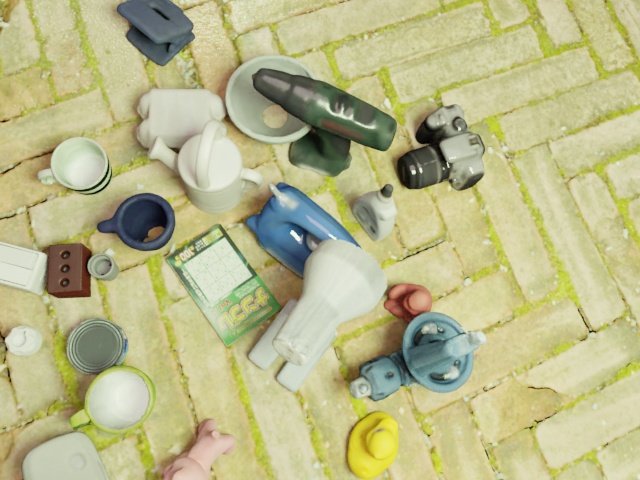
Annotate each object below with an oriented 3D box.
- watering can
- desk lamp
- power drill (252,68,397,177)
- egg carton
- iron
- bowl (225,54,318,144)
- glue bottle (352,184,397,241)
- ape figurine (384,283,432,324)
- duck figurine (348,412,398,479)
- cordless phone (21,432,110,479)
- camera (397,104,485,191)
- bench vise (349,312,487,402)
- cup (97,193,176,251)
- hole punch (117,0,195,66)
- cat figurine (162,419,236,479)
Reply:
[{"bbox_3d":[-0.179,-0.117,0.896,0.173,0.194,0.101,-7,76,-7],"label":"watering can"},{"bbox_3d":[-0.007,0.116,0.841,0.118,0.213,0.203,35,75,5],"label":"desk lamp"},{"bbox_3d":[0.002,-0.182,0.925,0.229,0.208,0.076,16,74,-1],"label":"power drill"},{"bbox_3d":[-0.235,-0.204,0.979,0.150,0.069,0.107,-2,75,-6],"label":"egg carton"},{"bbox_3d":[0.008,0.003,0.910,0.258,0.141,0.119,37,75,5],"label":"iron"},{"bbox_3d":[-0.079,-0.233,1.000,0.167,0.074,0.167,1,75,-5],"label":"bowl"},{"bbox_3d":[0.095,-0.054,0.918,0.037,0.173,0.078,-32,80,-13],"label":"glue bottle"},{"bbox_3d":[0.151,0.101,0.924,0.076,0.092,0.078,-18,77,-10],"label":"ape figurine"},{"bbox_3d":[0.086,0.312,0.863,0.077,0.086,0.105,30,74,3],"label":"duck figurine"},{"bbox_3d":[-0.350,0.340,0.761,0.094,0.185,0.147,-28,79,-12],"label":"cordless phone"},{"bbox_3d":[0.202,-0.153,0.993,0.137,0.101,0.143,-18,77,-10],"label":"camera"},{"bbox_3d":[0.152,0.186,0.834,0.207,0.219,0.121,-41,82,-14],"label":"bench vise"},{"bbox_3d":[-0.284,-0.016,0.910,0.118,0.095,0.091,-8,76,-8],"label":"cup"},{"bbox_3d":[-0.288,-0.386,1.012,0.108,0.091,0.101,39,75,6],"label":"hole punch"},{"bbox_3d":[-0.179,0.324,0.817,0.067,0.117,0.128,33,74,4],"label":"cat figurine"}]
